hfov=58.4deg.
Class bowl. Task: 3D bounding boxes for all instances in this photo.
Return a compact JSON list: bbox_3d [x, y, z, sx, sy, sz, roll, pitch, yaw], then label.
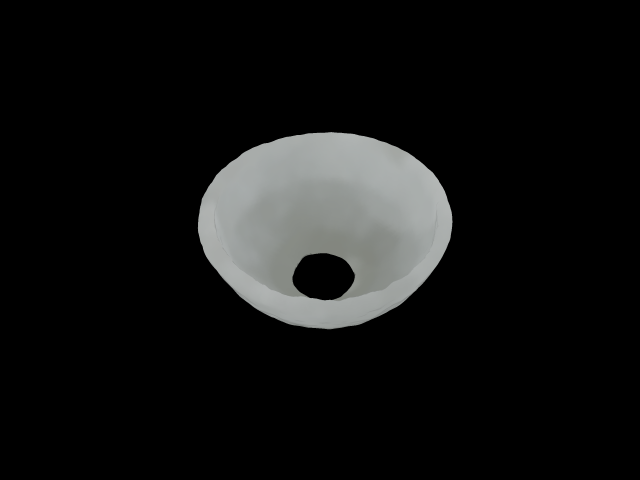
[{"bbox_3d":[0.004,0.001,0.400,0.167,0.075,0.167,0,47,0],"label":"bowl"}]
